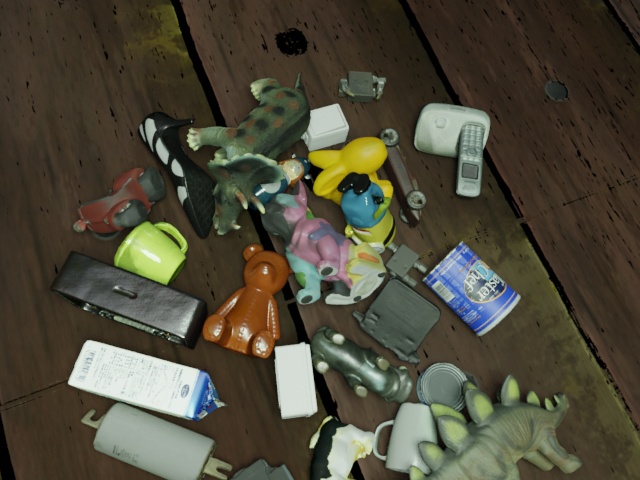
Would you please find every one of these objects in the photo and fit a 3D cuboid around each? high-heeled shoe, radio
[{"bbox_3d":[-0.277,-0.120,1.006,0.145,0.086,0.248,-6,90,31],"label":"high-heeled shoe"},{"bbox_3d":[-0.300,0.103,0.874,0.230,0.131,0.073,21,69,1],"label":"radio"}]

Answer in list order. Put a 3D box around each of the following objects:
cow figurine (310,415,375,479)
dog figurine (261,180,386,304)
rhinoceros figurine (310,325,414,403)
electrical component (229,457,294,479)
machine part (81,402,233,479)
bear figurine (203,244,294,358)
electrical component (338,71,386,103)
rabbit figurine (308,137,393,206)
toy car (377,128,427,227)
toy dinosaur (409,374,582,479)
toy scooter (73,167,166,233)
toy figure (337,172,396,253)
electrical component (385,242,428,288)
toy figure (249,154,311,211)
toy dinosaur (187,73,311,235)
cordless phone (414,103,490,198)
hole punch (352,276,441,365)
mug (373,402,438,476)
[{"bbox_3d":[0.015,0.369,0.845,0.098,0.068,0.167,24,65,8],"label":"cow figurine"},{"bbox_3d":[-0.002,-0.003,0.939,0.191,0.108,0.219,4,46,-32],"label":"dog figurine"},{"bbox_3d":[0.069,0.212,0.891,0.190,0.112,0.073,30,84,-5],"label":"rhinoceros figurine"},{"bbox_3d":[-0.097,0.405,0.824,0.134,0.058,0.115,-31,78,-16],"label":"electrical component"},{"bbox_3d":[-0.252,0.315,0.825,0.243,0.079,0.079,21,69,3],"label":"machine part"},{"bbox_3d":[-0.105,0.095,0.905,0.120,0.132,0.196,21,74,1],"label":"bear figurine"},{"bbox_3d":[0.089,-0.321,1.126,0.102,0.045,0.078,8,70,-4],"label":"electrical component"},{"bbox_3d":[0.061,-0.136,0.986,0.162,0.173,0.122,-3,74,-13],"label":"rabbit figurine"},{"bbox_3d":[0.158,-0.122,1.036,0.053,0.089,0.202,-18,72,-10],"label":"toy car"},{"bbox_3d":[0.252,0.329,0.830,0.471,0.105,0.198,-20,77,-35],"label":"toy dinosaur"},{"bbox_3d":[-0.353,-0.062,0.938,0.135,0.075,0.184,-18,29,10],"label":"toy scooter"},{"bbox_3d":[0.088,-0.047,0.953,0.089,0.179,0.082,-35,47,-12],"label":"toy figure"},{"bbox_3d":[0.153,0.043,1.007,0.094,0.021,0.063,38,71,14],"label":"electrical component"},{"bbox_3d":[-0.076,-0.113,1.025,0.154,0.058,0.064,-37,116,-20],"label":"toy figure"},{"bbox_3d":[-0.090,-0.199,0.972,0.192,0.131,0.405,18,59,33],"label":"toy dinosaur"},{"bbox_3d":[0.259,-0.174,1.074,0.147,0.088,0.184,8,73,-4],"label":"cordless phone"},{"bbox_3d":[0.141,0.134,0.950,0.142,0.092,0.115,36,98,5],"label":"hole punch"},{"bbox_3d":[0.144,0.323,0.880,0.110,0.080,0.107,-3,61,33],"label":"mug"}]
